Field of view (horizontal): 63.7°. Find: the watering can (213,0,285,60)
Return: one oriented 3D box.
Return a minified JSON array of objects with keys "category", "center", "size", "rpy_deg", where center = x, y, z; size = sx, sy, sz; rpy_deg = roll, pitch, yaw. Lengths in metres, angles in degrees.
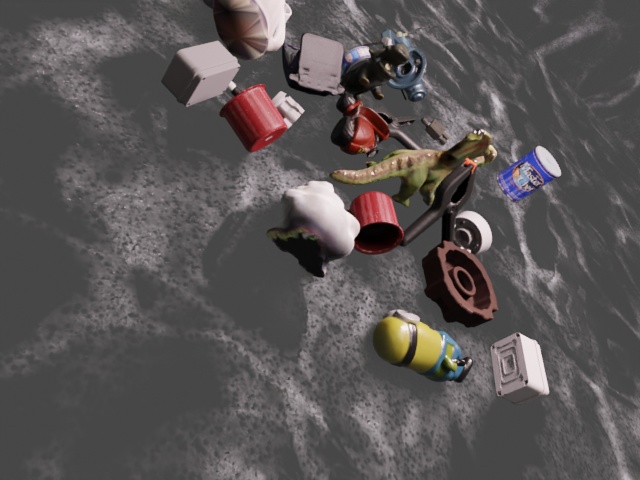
[{"category":"watering can","center":[-0.141,-0.497,0.976],"size":[0.340,0.104,0.229],"rpy_deg":[67,30,-50]}]

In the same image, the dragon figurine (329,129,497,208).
[{"category":"dragon figurine","center":[0.229,-0.168,1.052],"size":[0.412,0.239,0.123],"rpy_deg":[-7,70,-48]}]

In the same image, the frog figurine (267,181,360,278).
[{"category":"frog figurine","center":[0.003,-0.042,0.832],"size":[0.137,0.120,0.163],"rpy_deg":[26,53,1]}]
